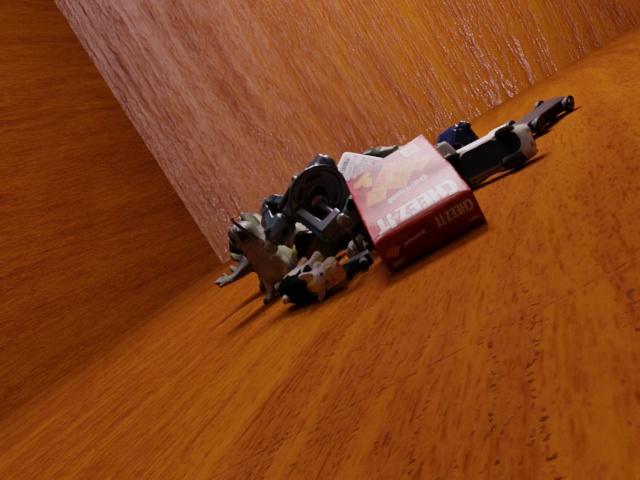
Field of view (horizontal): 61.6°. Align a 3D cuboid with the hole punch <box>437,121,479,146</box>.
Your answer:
[{"bbox_3d":[0.357,-0.235,1.401,0.092,0.115,0.142,-41,7,-8],"label":"hole punch"}]

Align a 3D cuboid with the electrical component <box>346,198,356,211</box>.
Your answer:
[{"bbox_3d":[0.115,-0.074,1.043,0.119,0.048,0.074,-16,-39,-26],"label":"electrical component"}]

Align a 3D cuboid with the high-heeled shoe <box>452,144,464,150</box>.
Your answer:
[{"bbox_3d":[0.257,-0.167,1.262,0.248,0.086,0.145,-10,-43,-55],"label":"high-heeled shoe"}]

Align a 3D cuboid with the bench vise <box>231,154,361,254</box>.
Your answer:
[{"bbox_3d":[-0.023,-0.051,0.990,0.223,0.128,0.241,-45,33,-5],"label":"bench vise"}]

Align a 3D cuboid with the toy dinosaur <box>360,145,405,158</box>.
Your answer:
[{"bbox_3d":[0.153,-0.188,1.418,0.192,0.131,0.404,-11,-2,30],"label":"toy dinosaur"}]

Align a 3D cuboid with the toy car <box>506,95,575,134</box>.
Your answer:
[{"bbox_3d":[0.520,-0.287,1.268,0.202,0.053,0.089,-36,26,-31],"label":"toy car"}]

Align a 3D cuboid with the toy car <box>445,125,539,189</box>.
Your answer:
[{"bbox_3d":[0.321,-0.155,1.049,0.202,0.073,0.056,-27,-21,39],"label":"toy car"}]

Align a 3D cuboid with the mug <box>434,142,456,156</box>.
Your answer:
[{"bbox_3d":[0.277,-0.157,1.165,0.081,0.107,0.109,-33,4,-4],"label":"mug"}]

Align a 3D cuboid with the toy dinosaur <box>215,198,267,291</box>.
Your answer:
[{"bbox_3d":[-0.109,-0.019,1.459,0.471,0.198,0.105,-36,-11,-32],"label":"toy dinosaur"}]

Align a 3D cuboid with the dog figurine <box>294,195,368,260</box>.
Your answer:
[{"bbox_3d":[0.047,-0.004,1.119,0.109,0.191,0.219,7,70,59],"label":"dog figurine"}]

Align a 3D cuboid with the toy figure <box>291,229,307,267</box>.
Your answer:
[{"bbox_3d":[-0.005,-0.003,1.212,0.082,0.089,0.180,-39,23,55],"label":"toy figure"}]

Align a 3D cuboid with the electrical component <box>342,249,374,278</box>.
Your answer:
[{"bbox_3d":[0.066,0.043,0.986,0.063,0.021,0.094,-31,6,9],"label":"electrical component"}]

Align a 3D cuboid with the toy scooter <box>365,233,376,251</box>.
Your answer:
[{"bbox_3d":[0.148,-0.036,0.995,0.184,0.075,0.135,-39,6,-23],"label":"toy scooter"}]

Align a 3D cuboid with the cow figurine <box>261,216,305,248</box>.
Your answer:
[{"bbox_3d":[-0.057,-0.026,1.343,0.127,0.195,0.085,-54,-20,-55],"label":"cow figurine"}]

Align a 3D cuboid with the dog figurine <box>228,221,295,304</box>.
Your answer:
[{"bbox_3d":[-0.113,0.025,1.236,0.121,0.190,0.172,-30,4,19],"label":"dog figurine"}]

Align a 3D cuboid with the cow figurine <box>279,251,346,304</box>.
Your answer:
[{"bbox_3d":[-0.020,0.073,0.954,0.098,0.068,0.167,-40,5,-22],"label":"cow figurine"}]
